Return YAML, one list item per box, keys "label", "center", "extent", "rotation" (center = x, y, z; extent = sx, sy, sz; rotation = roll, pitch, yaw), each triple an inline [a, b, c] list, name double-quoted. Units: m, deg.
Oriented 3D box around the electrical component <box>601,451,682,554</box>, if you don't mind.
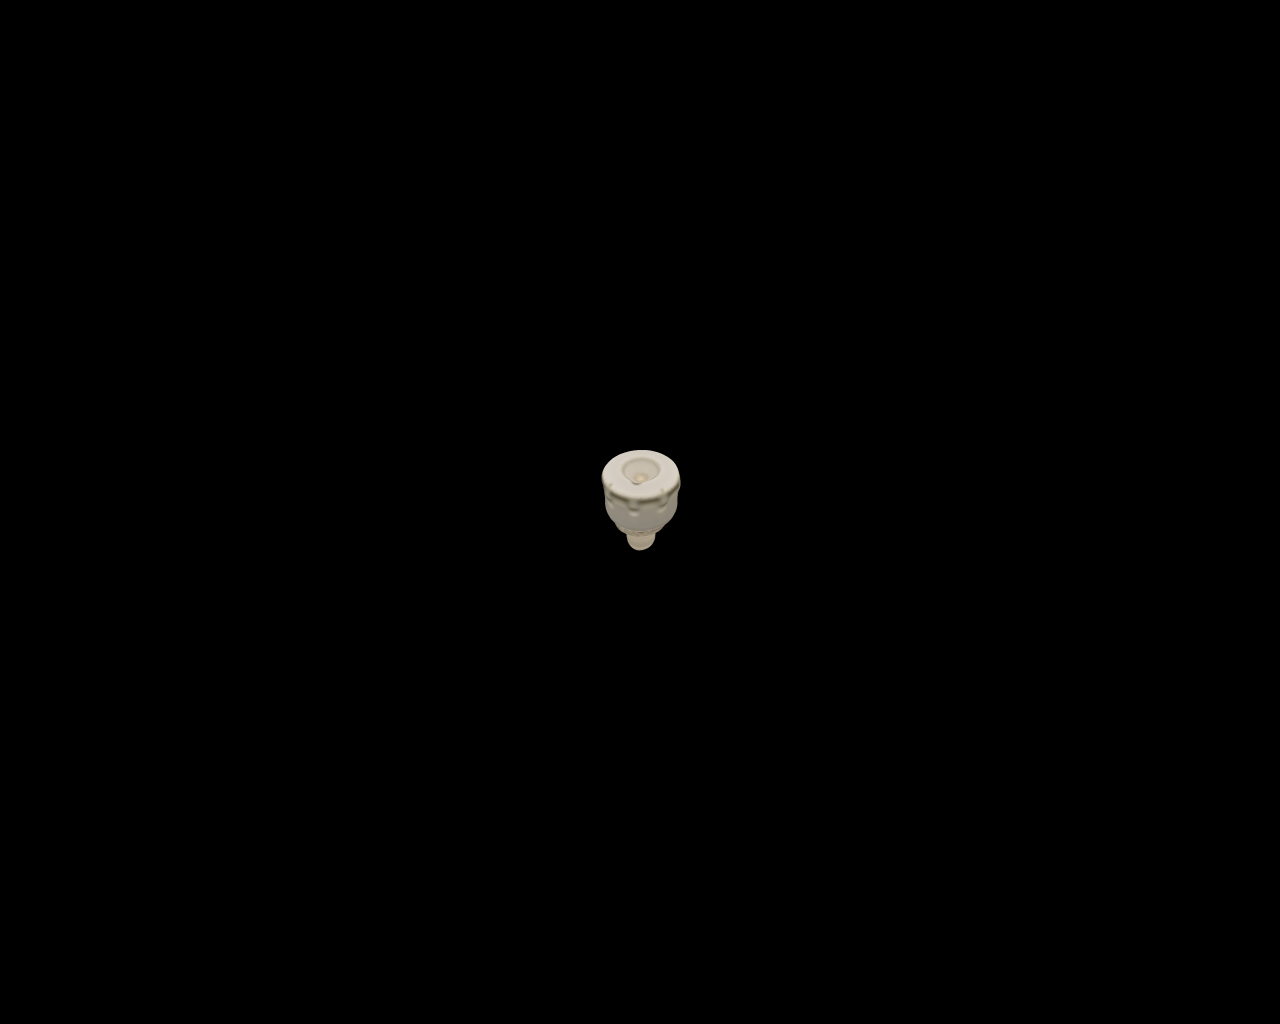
- label: "electrical component"
  center: [0.001, -0.003, 0.650]
  extent: [0.048, 0.062, 0.048]
  rotation: [0, 40, 0]
